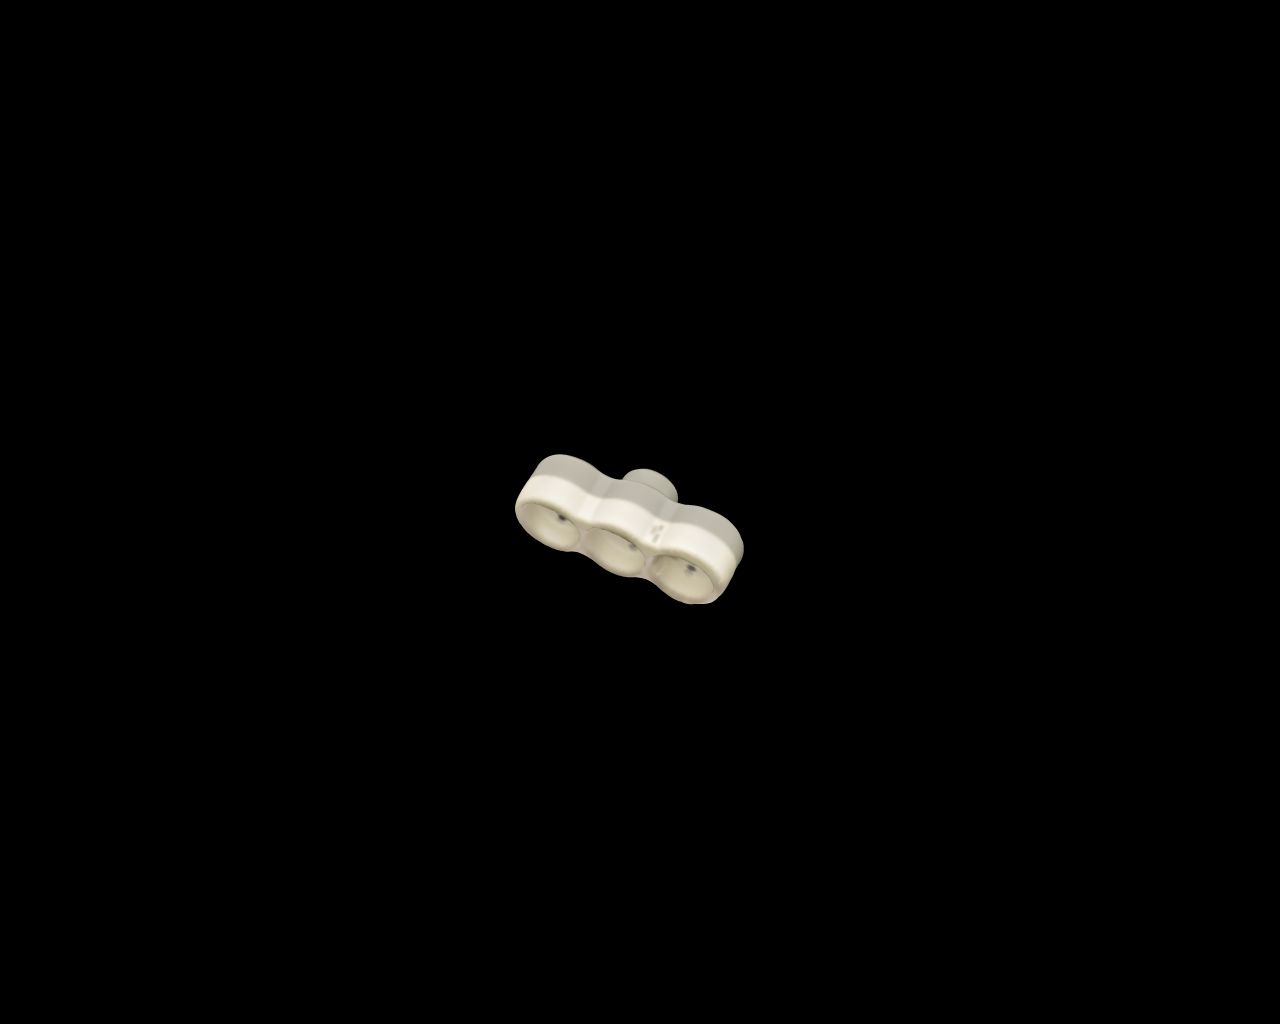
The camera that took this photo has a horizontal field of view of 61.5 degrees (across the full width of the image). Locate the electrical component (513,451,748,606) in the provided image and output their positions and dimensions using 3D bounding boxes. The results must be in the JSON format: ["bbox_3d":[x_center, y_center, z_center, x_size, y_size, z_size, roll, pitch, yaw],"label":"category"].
[{"bbox_3d":[0.001,-0.003,0.650,0.138,0.074,0.052,21,-34,15],"label":"electrical component"}]
